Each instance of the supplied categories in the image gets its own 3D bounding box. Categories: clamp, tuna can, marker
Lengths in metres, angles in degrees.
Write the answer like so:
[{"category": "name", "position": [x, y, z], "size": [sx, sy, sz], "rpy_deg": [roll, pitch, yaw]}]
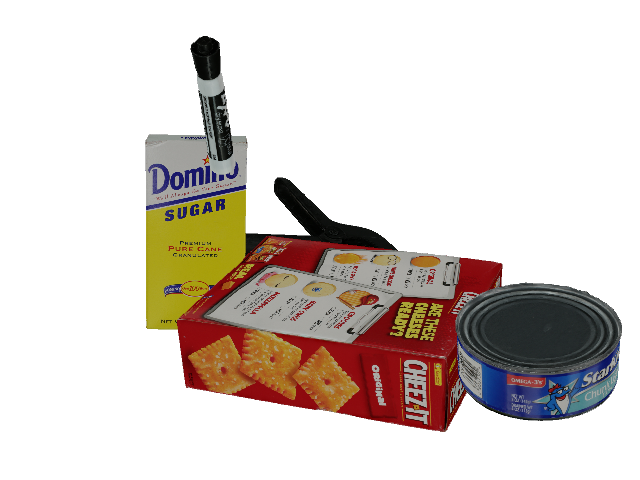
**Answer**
[{"category": "clamp", "position": [0.002, 0.008, 1.173], "size": [0.210, 0.036, 0.164], "rpy_deg": [27, 36, 16]}, {"category": "tuna can", "position": [0.115, 0.058, 0.567], "size": [0.086, 0.034, 0.086], "rpy_deg": [-4, 27, 2]}, {"category": "marker", "position": [-0.073, -0.091, 0.730], "size": [0.020, 0.020, 0.121], "rpy_deg": [0, -38, 2]}]

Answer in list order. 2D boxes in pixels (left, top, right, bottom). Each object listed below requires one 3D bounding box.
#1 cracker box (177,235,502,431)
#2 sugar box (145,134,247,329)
[{"category": "cracker box", "position": [0.020, 0.068, 0.843], "size": [0.214, 0.072, 0.164], "rpy_deg": [7, 26, 22]}, {"category": "sugar box", "position": [-0.114, -0.007, 0.980], "size": [0.093, 0.176, 0.048], "rpy_deg": [0, 14, -5]}]
